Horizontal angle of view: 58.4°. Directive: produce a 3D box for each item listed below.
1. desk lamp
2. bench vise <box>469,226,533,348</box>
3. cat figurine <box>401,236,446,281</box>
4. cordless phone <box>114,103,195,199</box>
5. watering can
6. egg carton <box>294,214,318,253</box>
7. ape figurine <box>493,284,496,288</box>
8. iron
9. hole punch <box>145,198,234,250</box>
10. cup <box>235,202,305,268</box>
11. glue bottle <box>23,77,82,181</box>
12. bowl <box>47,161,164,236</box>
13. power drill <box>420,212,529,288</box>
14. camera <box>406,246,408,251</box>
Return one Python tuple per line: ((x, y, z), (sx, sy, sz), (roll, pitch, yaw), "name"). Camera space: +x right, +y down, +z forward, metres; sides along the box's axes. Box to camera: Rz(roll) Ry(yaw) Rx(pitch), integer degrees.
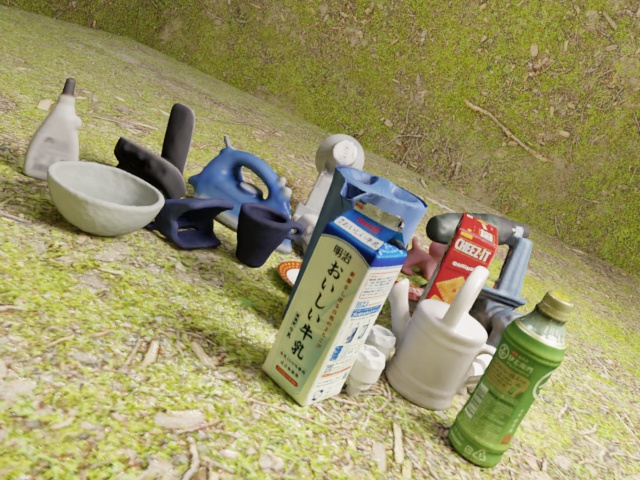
((0.029, -0.141, 1.338), (0.118, 0.213, 0.203), (22, 17, -4), "desk lamp")
((0.340, 0.097, 1.020), (0.122, 0.220, 0.206), (13, 20, -32), "bench vise")
((0.251, 0.029, 1.284), (0.128, 0.118, 0.067), (17, 18, -20), "cat figurine")
((-0.299, -0.175, 1.057), (0.147, 0.185, 0.094), (28, 17, 16), "cordless phone")
((0.164, 0.117, 0.769), (0.173, 0.194, 0.101), (24, 17, 0), "watering can")
((0.010, 0.004, 1.124), (0.107, 0.069, 0.150), (12, 20, -34), "egg carton")
((0.391, 0.120, 1.239), (0.078, 0.092, 0.076), (15, 19, -25), "ape figurine")
((-0.129, -0.093, 1.110), (0.257, 0.141, 0.119), (32, 19, 26), "iron")
((-0.212, -0.044, 0.936), (0.100, 0.091, 0.109), (32, 19, 25), "hole punch")
((-0.091, -0.001, 0.960), (0.118, 0.095, 0.091), (15, 19, -27), "cup")
((-0.421, -0.178, 0.926), (0.078, 0.173, 0.037), (14, 19, -29), "glue bottle")
((-0.321, -0.052, 0.845), (0.167, 0.075, 0.167), (22, 17, -7), "bowl")
((0.298, 0.036, 1.167), (0.230, 0.208, 0.075), (14, 19, -28), "power drill")
((0.130, -0.003, 1.248), (0.143, 0.101, 0.137), (29, 18, 16), "camera")
